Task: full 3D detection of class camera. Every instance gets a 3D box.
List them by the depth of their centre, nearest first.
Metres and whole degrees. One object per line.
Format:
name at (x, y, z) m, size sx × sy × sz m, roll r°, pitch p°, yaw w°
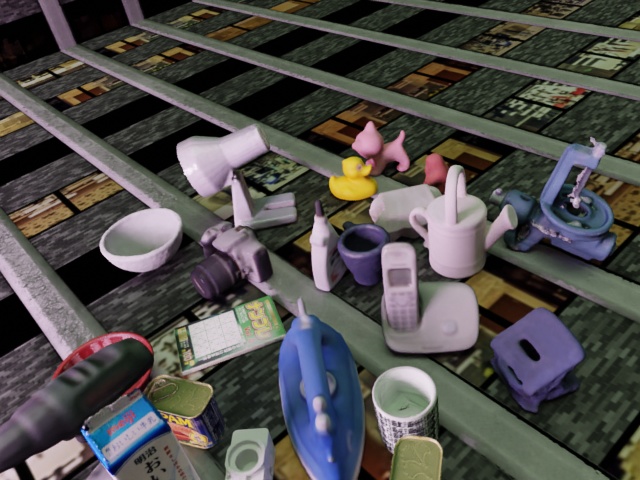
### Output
camera at (-0.182, 0.035, 1.062) m, size 0.142 × 0.101 × 0.137 m, roll 26°, pitch 51°, yaw 38°

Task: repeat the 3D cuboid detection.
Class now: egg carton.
egg carton at (0.174, -0.052, 1.108) m, size 0.150 × 0.069 × 0.107 m, roll -13°, pitch 38°, yaw -2°

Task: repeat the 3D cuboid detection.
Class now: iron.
iron at (0.000, 0.204, 0.770) m, size 0.118 × 0.142 × 0.258 m, roll -13°, pitch 38°, yaw -2°

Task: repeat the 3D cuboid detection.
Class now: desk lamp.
desk lamp at (-0.166, -0.129, 1.173) m, size 0.203 × 0.214 × 0.117 m, roll -11°, pitch 38°, yaw 0°

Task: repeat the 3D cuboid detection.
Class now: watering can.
watering can at (0.240, -0.038, 0.973) m, size 0.172 × 0.194 × 0.101 m, roll -6°, pitch 38°, yaw 7°

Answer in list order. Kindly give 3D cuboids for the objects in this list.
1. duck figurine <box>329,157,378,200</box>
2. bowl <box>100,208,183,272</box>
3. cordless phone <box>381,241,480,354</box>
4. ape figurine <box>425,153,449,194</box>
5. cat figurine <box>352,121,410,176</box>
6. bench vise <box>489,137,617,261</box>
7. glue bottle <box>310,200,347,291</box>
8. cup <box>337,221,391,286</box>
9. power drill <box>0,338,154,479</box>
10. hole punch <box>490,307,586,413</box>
duck figurine at (0.069, -0.138, 1.230) m, size 0.104 × 0.086 × 0.077 m, roll -1°, pitch 39°, yaw 13°
bowl at (-0.348, 0.012, 1.154) m, size 0.167 × 0.075 × 0.167 m, roll -7°, pitch 38°, yaw 6°
cordless phone at (0.160, 0.080, 0.850) m, size 0.147 × 0.185 × 0.094 m, roll -5°, pitch 38°, yaw 8°
ape figurine at (0.239, -0.139, 1.183) m, size 0.075 × 0.092 × 0.078 m, roll 21°, pitch 48°, yaw 35°
cat figurine at (0.133, -0.209, 1.277) m, size 0.128 × 0.118 × 0.067 m, roll -12°, pitch 38°, yaw -1°
bench vise at (0.387, -0.066, 0.949) m, size 0.207 × 0.220 × 0.121 m, roll 2°, pitch 40°, yaw 16°
glue bottle at (0.009, 0.004, 0.995) m, size 0.037 × 0.173 × 0.078 m, roll 11°, pitch 43°, yaw 26°
cup at (0.075, 0.026, 1.014) m, size 0.092 × 0.095 × 0.117 m, roll -24°, pitch 40°, yaw -15°
power drill at (-0.292, 0.247, 0.734) m, size 0.075 × 0.209 × 0.230 m, roll 13°, pitch 44°, yaw 28°
hole punch at (0.297, 0.162, 0.790) m, size 0.101 × 0.091 × 0.108 m, roll -18°, pitch 38°, yaw -9°
